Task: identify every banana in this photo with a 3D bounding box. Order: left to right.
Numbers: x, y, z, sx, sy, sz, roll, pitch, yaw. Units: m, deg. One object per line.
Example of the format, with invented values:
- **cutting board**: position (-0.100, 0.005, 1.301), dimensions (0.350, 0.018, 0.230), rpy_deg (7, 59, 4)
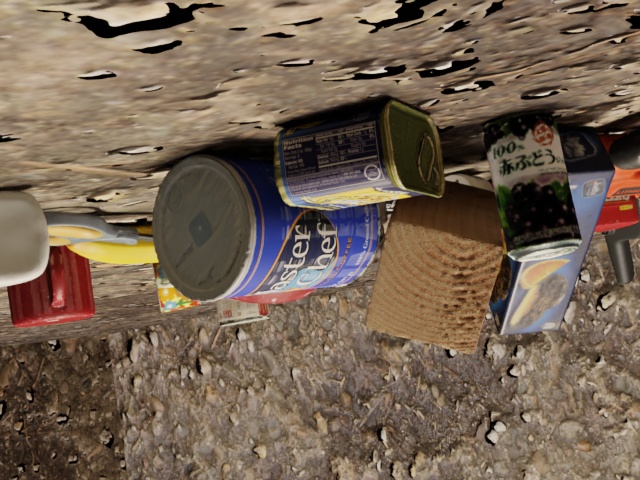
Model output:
- **banana**: position (-0.158, -0.003, 1.048), dimensions (0.197, 0.037, 0.070), rpy_deg (-8, 156, -26)

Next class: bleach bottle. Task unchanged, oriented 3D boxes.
- **bleach bottle**: position (-0.288, 0.014, 0.853), dimensions (0.102, 0.068, 0.251), rpy_deg (-7, 176, -24)

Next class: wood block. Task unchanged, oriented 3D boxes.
- **wood block**: position (0.099, 0.012, 0.903), dimensions (0.090, 0.091, 0.206), rpy_deg (14, -164, 4)

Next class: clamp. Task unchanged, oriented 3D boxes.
- **clamp**: position (0.345, -0.032, 1.321), dimensions (0.036, 0.165, 0.210), rpy_deg (-50, 167, -20)

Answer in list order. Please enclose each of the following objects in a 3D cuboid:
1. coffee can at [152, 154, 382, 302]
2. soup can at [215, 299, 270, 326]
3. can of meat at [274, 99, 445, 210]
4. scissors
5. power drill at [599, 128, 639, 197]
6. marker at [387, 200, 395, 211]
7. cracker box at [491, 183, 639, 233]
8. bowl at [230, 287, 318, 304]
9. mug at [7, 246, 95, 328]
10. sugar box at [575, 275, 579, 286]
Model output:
- **coffee can**: position (-0.037, -0.011, 0.787), dimensions (0.103, 0.103, 0.140), rpy_deg (-14, 173, 42)
- **soup can**: position (-0.105, 0.056, 1.377), dimensions (0.068, 0.102, 0.068), rpy_deg (-10, 175, -1)
- **can of meat**: position (0.027, -0.052, 0.710), dimensions (0.084, 0.057, 0.102), rpy_deg (-9, 174, 24)
- **scissors**: position (-0.195, -0.002, 0.968), dimensions (0.096, 0.016, 0.201), rpy_deg (-9, 169, 27)
- **power drill**: position (0.317, -0.084, 0.876), dimensions (0.184, 0.057, 0.188), rpy_deg (-2, 169, -26)
- **marker**: position (0.076, -0.039, 1.124), dimensions (0.020, 0.020, 0.120), rpy_deg (-12, 174, 27)
- **cracker box**: position (0.237, -0.028, 1.239), dimensions (0.164, 0.072, 0.214), rpy_deg (-7, 175, -19)
- **bowl**: position (-0.052, 0.018, 0.984), dimensions (0.162, 0.055, 0.162), rpy_deg (3, -163, -1)
- **mug**: position (-0.263, 0.039, 1.044), dimensions (0.093, 0.081, 0.117), rpy_deg (-7, 174, -24)
- **sugar box**: position (0.220, -0.010, 1.075), dimensions (0.093, 0.048, 0.176), rpy_deg (-9, 139, -1)
